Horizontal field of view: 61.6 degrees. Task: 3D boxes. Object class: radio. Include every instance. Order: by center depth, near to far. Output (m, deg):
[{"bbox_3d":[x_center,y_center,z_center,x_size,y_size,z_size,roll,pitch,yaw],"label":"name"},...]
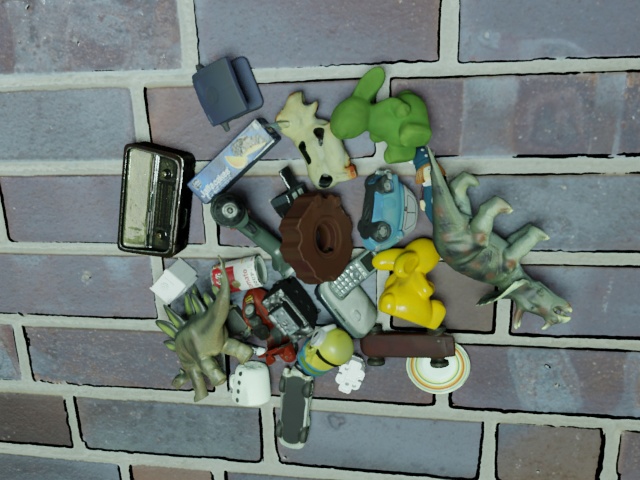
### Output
[{"bbox_3d":[-0.340,-0.081,1.120,0.131,0.073,0.229,11,107,6],"label":"radio"}]

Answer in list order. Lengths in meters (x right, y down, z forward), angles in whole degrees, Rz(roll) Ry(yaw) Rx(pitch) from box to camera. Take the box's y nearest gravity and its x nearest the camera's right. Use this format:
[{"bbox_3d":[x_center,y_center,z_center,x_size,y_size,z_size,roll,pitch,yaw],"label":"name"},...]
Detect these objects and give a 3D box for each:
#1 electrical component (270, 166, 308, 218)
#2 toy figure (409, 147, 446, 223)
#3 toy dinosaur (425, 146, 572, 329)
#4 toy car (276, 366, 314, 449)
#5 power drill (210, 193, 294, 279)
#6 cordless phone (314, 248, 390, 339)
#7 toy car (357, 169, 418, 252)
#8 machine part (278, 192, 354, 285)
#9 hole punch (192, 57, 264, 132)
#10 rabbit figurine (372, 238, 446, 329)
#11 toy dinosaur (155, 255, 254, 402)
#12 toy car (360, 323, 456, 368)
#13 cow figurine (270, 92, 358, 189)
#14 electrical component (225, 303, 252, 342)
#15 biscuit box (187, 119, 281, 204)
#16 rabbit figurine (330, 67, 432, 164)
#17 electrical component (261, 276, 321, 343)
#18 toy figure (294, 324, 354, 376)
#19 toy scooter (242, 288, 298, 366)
[{"bbox_3d":[-0.059,-0.082,1.071,0.048,0.075,0.119,-21,106,37],"label":"electrical component"},{"bbox_3d":[0.219,-0.106,1.038,0.058,0.064,0.154,-2,111,53],"label":"toy figure"},{"bbox_3d":[0.292,0.010,0.998,0.405,0.131,0.192,35,102,-11],"label":"toy dinosaur"},{"bbox_3d":[-0.056,0.375,1.208,0.074,0.056,0.201,8,104,13],"label":"toy car"},{"bbox_3d":[-0.127,-0.013,1.041,0.207,0.232,0.086,34,87,-21],"label":"power drill"},{"bbox_3d":[0.093,0.097,1.106,0.184,0.089,0.146,-39,96,-2],"label":"cordless phone"},{"bbox_3d":[0.137,-0.055,1.048,0.103,0.109,0.161,6,95,-16],"label":"toy car"},{"bbox_3d":[-0.002,-0.003,1.034,0.056,0.179,0.179,-2,107,40],"label":"machine part"},{"bbox_3d":[-0.186,-0.285,1.037,0.116,0.092,0.142,-19,105,17],"label":"hole punch"},{"bbox_3d":[0.175,0.071,1.059,0.162,0.122,0.173,29,84,-35],"label":"rabbit figurine"},{"bbox_3d":[-0.242,0.200,1.105,0.198,0.105,0.471,47,133,7],"label":"toy dinosaur"},{"bbox_3d":[0.181,0.217,1.116,0.202,0.053,0.089,-6,89,24],"label":"toy car"},{"bbox_3d":[-0.014,-0.191,1.039,0.127,0.085,0.194,-20,102,7],"label":"cow figurine"},{"bbox_3d":[-0.192,0.178,1.181,0.078,0.045,0.102,-29,99,14],"label":"electrical component"},{"bbox_3d":[-0.174,-0.157,1.081,0.202,0.063,0.059,-40,95,16],"label":"biscuit box"},{"bbox_3d":[0.103,-0.228,0.973,0.170,0.121,0.159,1,80,-13],"label":"rabbit figurine"},{"bbox_3d":[-0.059,0.143,1.105,0.058,0.134,0.115,-38,98,17],"label":"electrical component"},{"bbox_3d":[0.009,0.233,1.111,0.089,0.082,0.180,24,142,-5],"label":"toy figure"},{"bbox_3d":[-0.110,0.191,1.126,0.075,0.135,0.183,-28,98,16],"label":"toy scooter"}]
